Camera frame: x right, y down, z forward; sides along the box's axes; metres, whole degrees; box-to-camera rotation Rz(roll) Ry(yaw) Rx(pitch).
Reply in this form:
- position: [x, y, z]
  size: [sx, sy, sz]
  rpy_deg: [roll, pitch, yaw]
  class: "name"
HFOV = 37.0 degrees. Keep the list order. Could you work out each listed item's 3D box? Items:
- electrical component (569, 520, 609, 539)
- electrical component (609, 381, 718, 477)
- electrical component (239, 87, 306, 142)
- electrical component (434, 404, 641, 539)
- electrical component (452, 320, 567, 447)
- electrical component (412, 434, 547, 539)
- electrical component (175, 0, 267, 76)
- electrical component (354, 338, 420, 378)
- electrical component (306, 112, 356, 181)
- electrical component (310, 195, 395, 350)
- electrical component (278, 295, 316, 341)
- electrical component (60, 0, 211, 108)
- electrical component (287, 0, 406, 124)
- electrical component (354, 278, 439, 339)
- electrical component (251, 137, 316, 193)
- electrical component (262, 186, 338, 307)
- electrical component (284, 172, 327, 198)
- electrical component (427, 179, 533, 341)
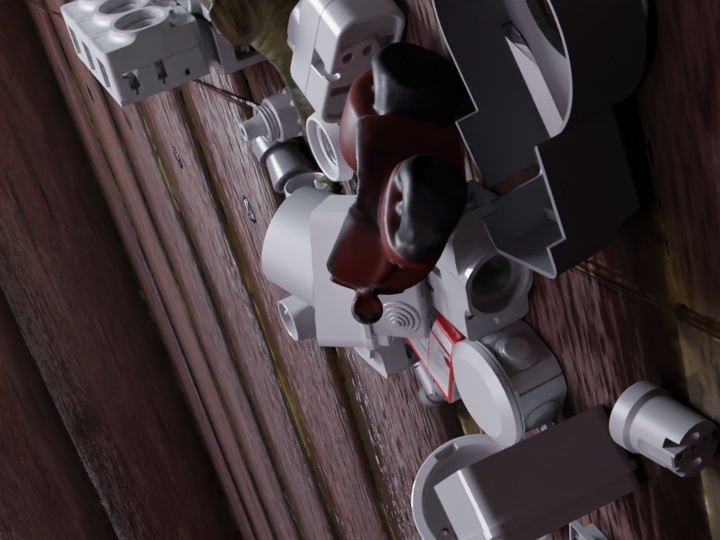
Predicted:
- position: [0.156, 0.224, 0.774]
  size: [0.042, 0.064, 0.081]
  rpy_deg: [47, 156, 48]
  class: "electrical component"
- position: [0.168, 0.088, 0.592]
  size: [0.046, 0.040, 0.040]
  rpy_deg: [32, 143, 52]
  class: "electrical component"
- position: [-0.079, -0.137, 0.981]
  size: [0.048, 0.062, 0.048]
  rpy_deg: [55, 161, 30]
  class: "electrical component"
- position: [0.114, 0.140, 0.697]
  size: [0.057, 0.113, 0.078]
  rpy_deg: [64, 164, 14]
  class: "electrical component"
- position: [0.103, 0.078, 0.750]
  size: [0.080, 0.051, 0.080]
  rpy_deg: [55, 160, 31]
  class: "electrical component"
- position: [0.095, 0.190, 0.843]
  size: [0.108, 0.108, 0.060]
  rpy_deg: [57, 168, 26]
  class: "electrical component"
- position: [-0.157, -0.271, 1.032]
  size: [0.186, 0.060, 0.105]
  rpy_deg: [46, 155, 47]
  class: "electrical component"
- position: [0.019, 0.043, 0.946]
  size: [0.050, 0.056, 0.089]
  rpy_deg: [35, 146, 59]
  class: "electrical component"
- position: [-0.004, -0.101, 0.812]
  size: [0.058, 0.057, 0.078]
  rpy_deg: [41, 151, 54]
  class: "electrical component"
- position: [0.000, 0.000, 0.854]
  size: [0.078, 0.057, 0.113]
  rpy_deg: [-52, -39, -69]
  class: "electrical component"
- position: [-0.030, 0.042, 1.058]
  size: [0.079, 0.077, 0.043]
  rpy_deg: [41, 151, 53]
  class: "electrical component"
- position: [-0.214, -0.220, 1.008]
  size: [0.150, 0.089, 0.061]
  rpy_deg: [45, 154, 49]
  class: "electrical component"
- position: [-0.012, -0.157, 0.745]
  size: [0.059, 0.054, 0.095]
  rpy_deg: [56, 151, 27]
  class: "electrical component"
- position: [0.033, -0.009, 0.773]
  size: [0.048, 0.099, 0.099]
  rpy_deg: [4, 129, 21]
  class: "electrical component"
- position: [-0.075, -0.109, 1.038]
  size: [0.055, 0.045, 0.045]
  rpy_deg: [60, 163, 18]
  class: "electrical component"
- position: [-0.038, -0.021, 0.927]
  size: [0.064, 0.099, 0.099]
  rpy_deg: [24, 145, 23]
  class: "electrical component"
- position: [-0.034, -0.042, 1.008]
  size: [0.079, 0.044, 0.077]
  rpy_deg: [45, 154, 50]
  class: "electrical component"
- position: [0.077, -0.004, 0.714]
  size: [0.056, 0.050, 0.089]
  rpy_deg: [45, 155, 50]
  class: "electrical component"
